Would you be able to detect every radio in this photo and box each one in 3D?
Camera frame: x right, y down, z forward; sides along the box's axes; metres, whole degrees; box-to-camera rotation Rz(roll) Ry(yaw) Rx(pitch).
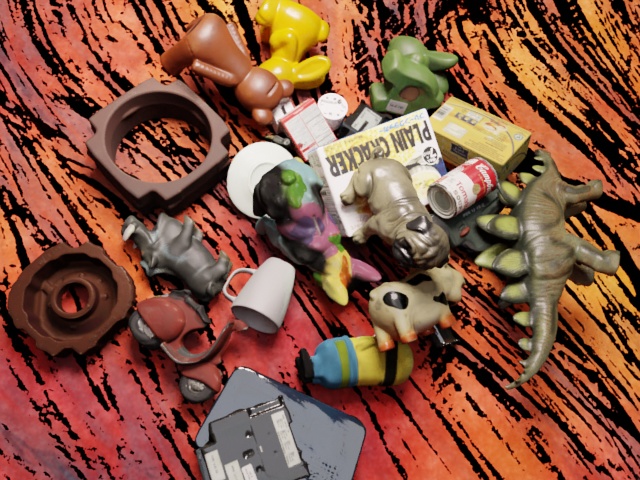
[{"bbox_3d":[-0.054,0.287,0.790,0.230,0.073,0.131,25,68,-1],"label":"radio"}]

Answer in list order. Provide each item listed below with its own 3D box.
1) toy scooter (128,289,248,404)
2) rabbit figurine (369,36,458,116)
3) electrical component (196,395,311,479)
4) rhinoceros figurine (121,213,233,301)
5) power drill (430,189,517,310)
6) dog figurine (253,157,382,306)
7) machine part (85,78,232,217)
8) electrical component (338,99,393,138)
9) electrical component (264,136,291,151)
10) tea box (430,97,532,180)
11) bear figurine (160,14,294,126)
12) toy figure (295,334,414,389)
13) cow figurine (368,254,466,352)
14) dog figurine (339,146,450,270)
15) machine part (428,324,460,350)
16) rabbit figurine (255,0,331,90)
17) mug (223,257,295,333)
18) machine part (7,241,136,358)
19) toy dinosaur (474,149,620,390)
[{"bbox_3d":[-0.190,0.140,0.812,0.135,0.075,0.184,-42,82,-5],"label":"toy scooter"},{"bbox_3d":[0.179,-0.330,1.024,0.159,0.121,0.170,6,55,-3],"label":"rabbit figurine"},{"bbox_3d":[-0.093,0.282,0.716,0.134,0.058,0.115,-17,73,-12],"label":"electrical component"},{"bbox_3d":[-0.229,0.021,0.863,0.190,0.073,0.112,37,80,4],"label":"rhinoceros figurine"},{"bbox_3d":[0.271,0.021,0.935,0.232,0.086,0.207,-38,72,-21],"label":"power drill"},{"bbox_3d":[-0.002,-0.003,0.851,0.108,0.191,0.219,-34,63,-24],"label":"dog figurine"},{"bbox_3d":[-0.268,-0.156,0.909,0.201,0.087,0.201,44,70,10],"label":"machine part"},{"bbox_3d":[0.074,-0.194,0.992,0.075,0.047,0.119,31,70,3],"label":"electrical component"},{"bbox_3d":[-0.090,-0.137,0.949,0.102,0.045,0.078,-35,77,-18],"label":"electrical component"},{"bbox_3d":[0.282,-0.180,0.981,0.170,0.068,0.098,37,69,27],"label":"tea box"},{"bbox_3d":[-0.152,-0.288,0.927,0.195,0.132,0.120,41,67,-32],"label":"bear figurine"},{"bbox_3d":[0.056,0.191,0.837,0.180,0.082,0.089,-8,84,-16],"label":"toy figure"},{"bbox_3d":[0.152,0.084,0.826,0.195,0.085,0.127,-13,78,-39],"label":"cow figurine"},{"bbox_3d":[0.124,-0.052,0.803,0.121,0.191,0.172,-23,105,-15],"label":"dog figurine"},{"bbox_3d":[0.181,0.122,0.903,0.084,0.039,0.139,-27,74,-25],"label":"machine part"},{"bbox_3d":[-0.061,-0.340,1.007,0.162,0.122,0.173,24,83,-9],"label":"rabbit figurine"},{"bbox_3d":[-0.093,0.079,0.860,0.110,0.080,0.107,23,58,9],"label":"mug"},{"bbox_3d":[-0.373,0.091,0.821,0.179,0.056,0.179,2,71,-6],"label":"machine part"},{"bbox_3d":[0.352,0.018,0.854,0.199,0.105,0.471,9,55,3],"label":"toy dinosaur"}]
